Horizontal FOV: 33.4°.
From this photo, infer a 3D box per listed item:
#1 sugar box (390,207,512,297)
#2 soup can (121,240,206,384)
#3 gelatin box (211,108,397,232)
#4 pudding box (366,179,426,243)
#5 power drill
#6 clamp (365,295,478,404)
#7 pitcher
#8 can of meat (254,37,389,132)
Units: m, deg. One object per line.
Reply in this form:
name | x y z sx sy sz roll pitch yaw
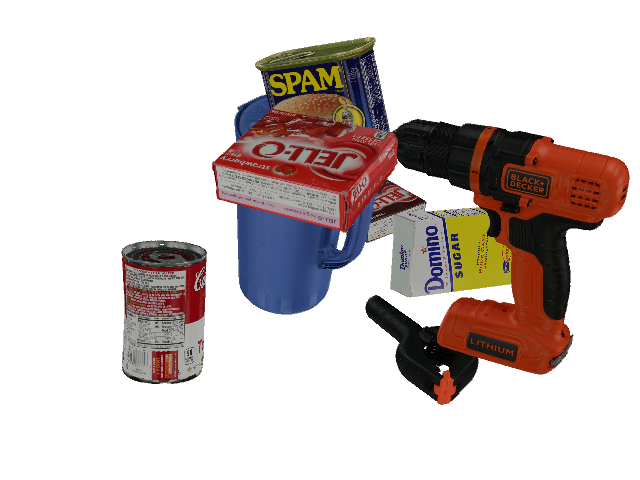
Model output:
sugar box | 0.168 0.010 1.252 0.175 0.093 0.048 -7 17 -31
soup can | -0.127 0.058 0.864 0.068 0.102 0.068 3 15 -1
gelatin box | -0.008 -0.045 0.639 0.089 0.030 0.073 14 39 23
pudding box | 0.080 -0.044 1.517 0.113 0.039 0.090 -23 37 -32
power drill | 0.136 0.002 0.835 0.185 0.188 0.057 16 32 25
clamp | 0.120 0.100 1.054 0.120 0.039 0.171 -8 31 -9
pitcher | -0.025 -0.030 1.182 0.145 0.243 0.149 1 41 -6
can of meat | 0.004 -0.120 0.905 0.102 0.084 0.057 -3 21 29
